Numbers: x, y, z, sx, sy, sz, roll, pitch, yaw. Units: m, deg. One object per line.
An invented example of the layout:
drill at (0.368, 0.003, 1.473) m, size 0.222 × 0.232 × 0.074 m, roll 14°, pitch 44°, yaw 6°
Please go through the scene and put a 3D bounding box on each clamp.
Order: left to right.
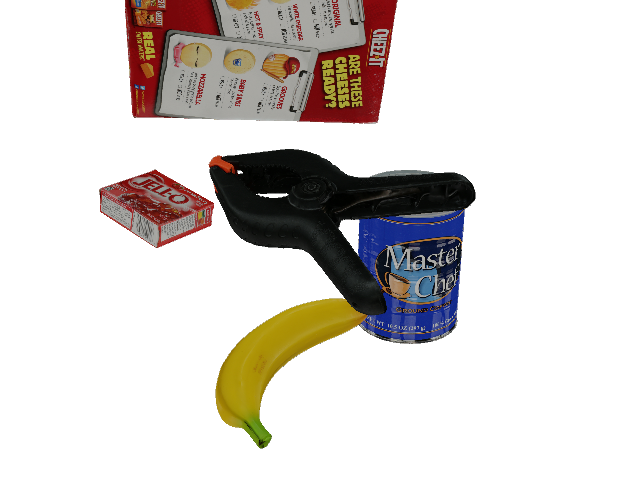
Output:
clamp at (-0.003, -0.012, 0.657) m, size 0.172 × 0.039 × 0.120 m, roll 10°, pitch 39°, yaw 25°

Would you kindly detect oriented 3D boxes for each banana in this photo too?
banana at (-0.030, 0.092, 0.834) m, size 0.070 × 0.037 × 0.197 m, roll 30°, pitch 38°, yaw 10°

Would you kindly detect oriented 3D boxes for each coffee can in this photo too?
coffee can at (0.087, 0.015, 1.040) m, size 0.103 × 0.140 × 0.103 m, roll 0°, pitch 26°, yaw 0°

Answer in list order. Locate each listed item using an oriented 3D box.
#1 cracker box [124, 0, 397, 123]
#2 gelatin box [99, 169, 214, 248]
cracker box at (-0.051, -0.180, 0.881) m, size 0.213 × 0.072 × 0.164 m, roll 0°, pitch -41°, yaw -6°
gelatin box at (-0.161, -0.033, 1.045) m, size 0.089 × 0.030 × 0.073 m, roll 30°, pitch 36°, yaw 31°
